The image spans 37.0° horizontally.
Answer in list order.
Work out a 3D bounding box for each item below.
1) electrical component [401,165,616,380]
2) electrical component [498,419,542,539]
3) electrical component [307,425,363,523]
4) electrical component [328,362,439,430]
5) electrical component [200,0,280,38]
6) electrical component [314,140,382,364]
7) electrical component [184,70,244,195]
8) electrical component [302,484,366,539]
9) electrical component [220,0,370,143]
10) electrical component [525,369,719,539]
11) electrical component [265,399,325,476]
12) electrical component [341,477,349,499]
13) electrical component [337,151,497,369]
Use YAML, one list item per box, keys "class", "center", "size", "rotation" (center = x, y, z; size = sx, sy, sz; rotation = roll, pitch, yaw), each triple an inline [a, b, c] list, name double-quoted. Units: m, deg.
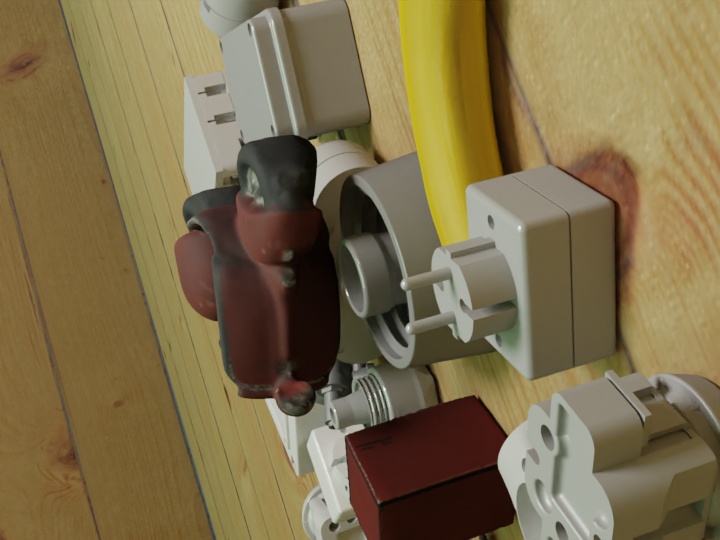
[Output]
- class: "electrical component"
  center: [0.052, 0.005, 0.408]
  size: [0.047, 0.077, 0.065]
  rotation: [-132, 31, -59]
- class: "electrical component"
  center: [0.090, 0.109, 0.432]
  size: [0.077, 0.044, 0.079]
  rotation: [-122, 22, -45]
- class: "electrical component"
  center: [-0.004, 0.141, 0.789]
  size: [0.076, 0.047, 0.065]
  rotation: [108, 144, -64]
- class: "electrical component"
  center: [0.013, 0.078, 0.643]
  size: [0.043, 0.062, 0.043]
  rotation: [165, 90, -75]
- class: "electrical component"
  center: [-0.080, -0.192, 0.732]
  size: [0.047, 0.055, 0.055]
  rotation: [111, 142, -59]
- class: "electrical component"
  center: [0.000, 0.000, 0.634]
  size: [0.073, 0.052, 0.138]
  rotation: [-126, 26, -51]
- class: "electrical component"
  center: [-0.105, -0.090, 0.899]
  size: [0.150, 0.062, 0.089]
  rotation: [111, 141, -65]
- class: "electrical component"
  center: [-0.013, 0.204, 0.866]
  size: [0.057, 0.058, 0.078]
  rotation: [-151, 47, -66]
- class: "electrical component"
  center: [-0.043, -0.119, 0.663]
  size: [0.113, 0.057, 0.078]
  rotation: [-162, 59, -72]
- class: "electrical component"
  center: [0.093, 0.067, 0.358]
  size: [0.058, 0.057, 0.078]
  rotation: [-124, 24, -50]
- class: "electrical component"
  center: [-0.045, 0.089, 0.867]
  size: [0.108, 0.056, 0.108]
  rotation: [90, 158, -44]
- class: "electrical component"
  center: [0.026, 0.116, 0.615]
  size: [0.040, 0.078, 0.040]
  rotation: [22, 115, 57]
- class: "electrical component"
  center: [0.023, -0.003, 0.531]
  size: [0.108, 0.060, 0.108]
  rotation: [165, 90, -75]
